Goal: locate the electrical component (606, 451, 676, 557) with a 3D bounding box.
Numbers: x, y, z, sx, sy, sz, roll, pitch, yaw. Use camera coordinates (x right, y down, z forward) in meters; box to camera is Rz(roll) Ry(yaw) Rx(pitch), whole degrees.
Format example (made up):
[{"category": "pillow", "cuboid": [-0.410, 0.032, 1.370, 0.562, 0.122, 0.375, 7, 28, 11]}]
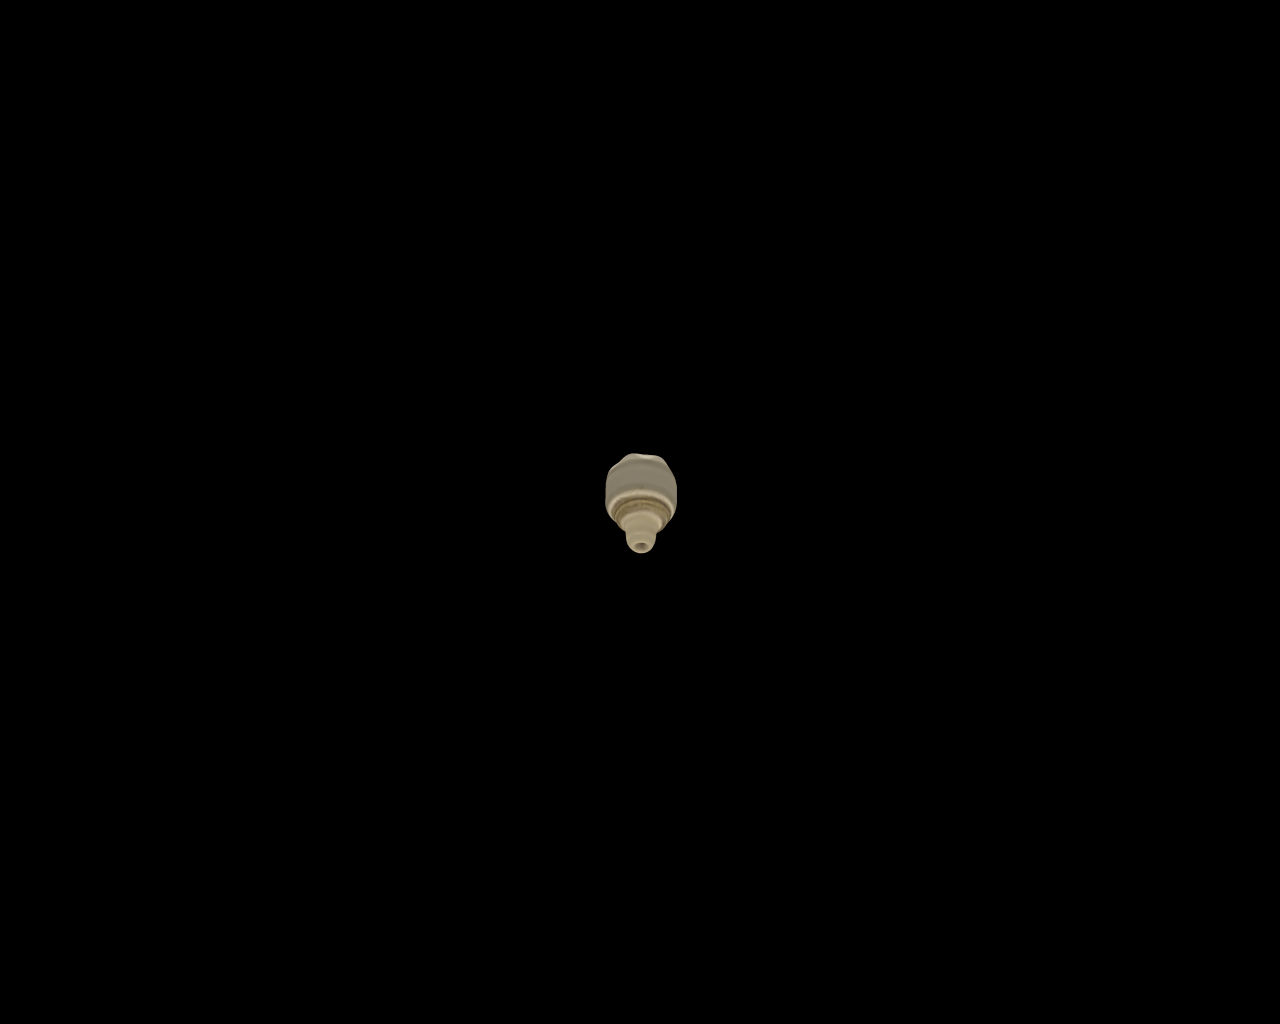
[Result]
[{"category": "electrical component", "cuboid": [0.001, -0.003, 0.650, 0.043, 0.062, 0.043, 0, -39, 0]}]
